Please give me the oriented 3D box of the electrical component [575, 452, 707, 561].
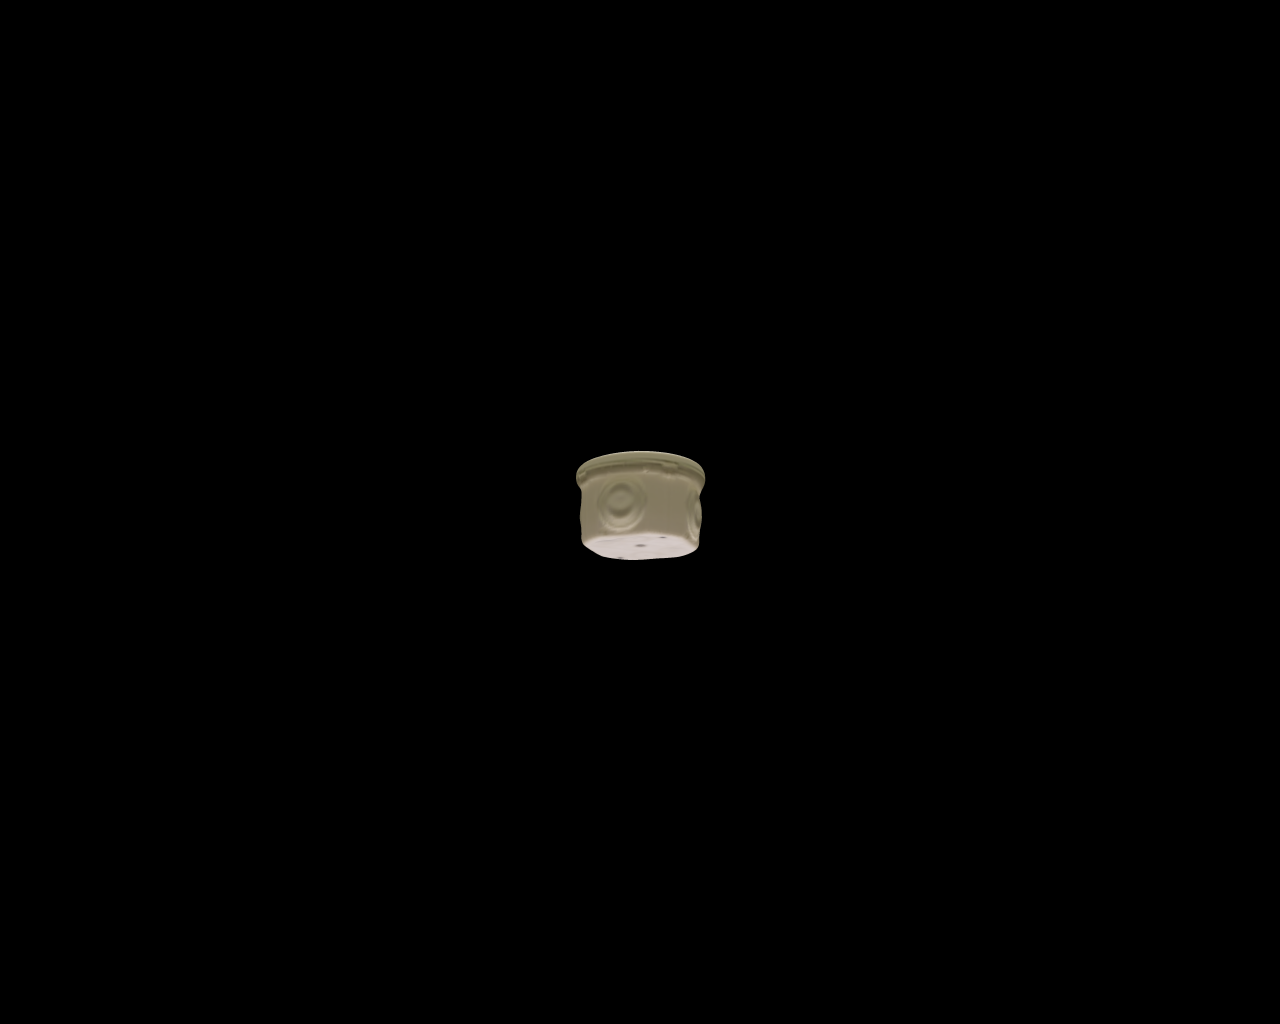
[{"bbox_3d":[0.001,-0.003,0.650,0.080,0.051,0.080,0,-16,0],"label":"electrical component"}]
